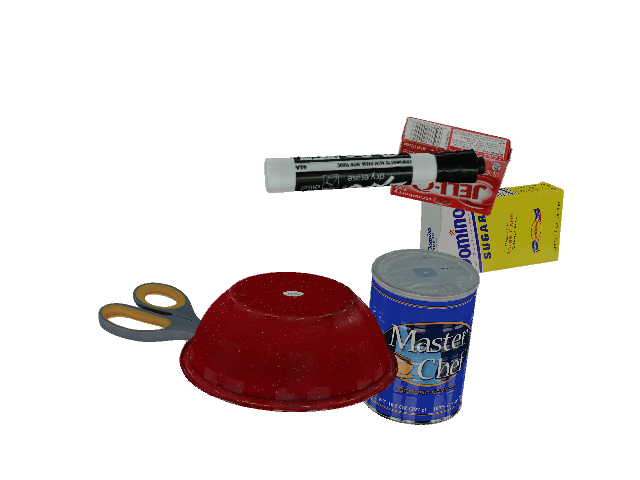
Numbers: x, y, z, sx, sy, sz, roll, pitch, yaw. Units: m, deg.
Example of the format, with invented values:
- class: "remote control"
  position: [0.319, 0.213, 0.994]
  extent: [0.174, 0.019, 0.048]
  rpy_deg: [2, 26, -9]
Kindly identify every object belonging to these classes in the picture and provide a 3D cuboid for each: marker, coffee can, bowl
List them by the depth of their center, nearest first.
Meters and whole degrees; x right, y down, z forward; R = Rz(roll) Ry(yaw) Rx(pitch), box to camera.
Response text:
- class: "marker"
  position: [0.030, -0.038, 0.581]
  extent: [0.121, 0.020, 0.020]
  rpy_deg: [-3, 0, -7]
- class: "bowl"
  position: [-0.022, 0.064, 0.778]
  extent: [0.162, 0.055, 0.162]
  rpy_deg: [3, 19, -1]
- class: "coffee can"
  position: [0.095, 0.092, 1.039]
  extent: [0.103, 0.140, 0.103]
  rpy_deg: [3, 24, -2]

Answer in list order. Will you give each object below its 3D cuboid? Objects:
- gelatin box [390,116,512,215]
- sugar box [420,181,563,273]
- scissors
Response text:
- class: "gelatin box"
  position: [0.107, -0.060, 0.888]
  extent: [0.089, 0.030, 0.073]
  rpy_deg: [13, -35, 4]
- class: "sugar box"
  position: [0.202, -0.012, 1.255]
  extent: [0.175, 0.093, 0.048]
  rpy_deg: [-9, 19, -28]
- class: "scissors"
  position: [-0.102, 0.078, 0.986]
  extent: [0.202, 0.016, 0.096]
  rpy_deg: [9, 29, 4]
